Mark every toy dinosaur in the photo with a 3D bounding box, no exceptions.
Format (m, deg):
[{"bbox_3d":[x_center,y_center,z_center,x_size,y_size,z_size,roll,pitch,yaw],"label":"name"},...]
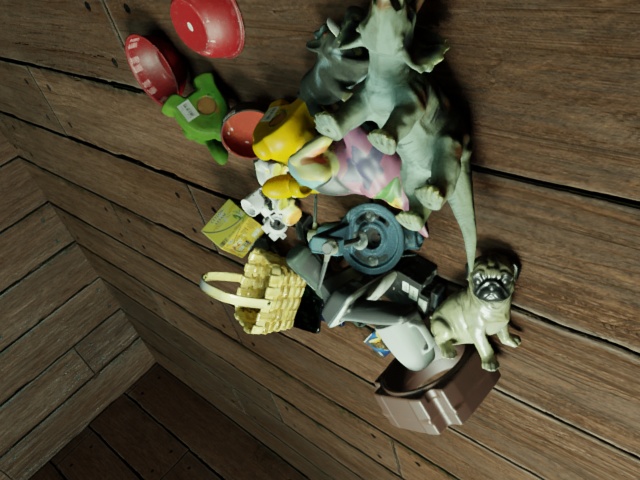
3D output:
[{"bbox_3d":[0.133,-0.145,0.693,0.131,0.192,0.404,14,154,48],"label":"toy dinosaur"}]

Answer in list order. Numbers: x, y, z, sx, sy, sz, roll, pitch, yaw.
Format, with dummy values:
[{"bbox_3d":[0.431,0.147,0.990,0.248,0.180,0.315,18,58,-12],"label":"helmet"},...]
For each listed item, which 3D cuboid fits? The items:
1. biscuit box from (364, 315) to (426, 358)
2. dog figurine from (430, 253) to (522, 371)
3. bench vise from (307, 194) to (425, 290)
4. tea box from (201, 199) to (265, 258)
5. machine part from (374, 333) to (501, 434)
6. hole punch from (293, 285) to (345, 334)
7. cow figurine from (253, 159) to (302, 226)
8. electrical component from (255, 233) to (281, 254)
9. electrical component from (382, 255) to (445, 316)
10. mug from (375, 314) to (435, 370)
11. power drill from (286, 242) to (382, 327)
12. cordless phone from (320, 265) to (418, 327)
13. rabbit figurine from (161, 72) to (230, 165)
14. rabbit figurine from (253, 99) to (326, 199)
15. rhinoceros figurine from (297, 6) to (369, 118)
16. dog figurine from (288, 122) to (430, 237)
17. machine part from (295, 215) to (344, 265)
[{"bbox_3d":[0.159,0.182,1.131,0.059,0.063,0.202,40,150,9],"label":"biscuit box"},{"bbox_3d":[0.247,0.096,0.894,0.173,0.121,0.190,7,121,36],"label":"dog figurine"},{"bbox_3d":[0.048,-0.005,0.903,0.224,0.240,0.128,13,104,27],"label":"bench vise"},{"bbox_3d":[-0.193,-0.023,1.234,0.068,0.098,0.169,40,176,12],"label":"tea box"},{"bbox_3d":[0.215,0.260,1.012,0.087,0.201,0.201,57,149,-11],"label":"machine part"},{"bbox_3d":[-0.003,0.159,1.303,0.142,0.092,0.115,8,98,54],"label":"hole punch"},{"bbox_3d":[-0.090,-0.107,1.093,0.098,0.068,0.167,30,144,36],"label":"cow figurine"},{"bbox_3d":[-0.137,0.007,1.338,0.094,0.021,0.063,44,150,6],"label":"electrical component"},{"bbox_3d":[0.166,0.081,1.006,0.134,0.058,0.114,31,149,24],"label":"electrical component"},{"bbox_3d":[0.169,0.180,0.972,0.110,0.081,0.107,-19,105,56],"label":"mug"},{"bbox_3d":[0.042,0.102,1.106,0.231,0.086,0.207,45,177,-26],"label":"power drill"},{"bbox_3d":[0.103,0.095,0.903,0.184,0.146,0.088,1,110,47],"label":"cordless phone"},{"bbox_3d":[-0.224,-0.240,1.092,0.159,0.121,0.170,43,169,-7],"label":"rabbit figurine"},{"bbox_3d":[-0.029,-0.140,0.921,0.122,0.162,0.173,-2,144,38],"label":"rabbit figurine"},{"bbox_3d":[0.027,-0.251,0.774,0.112,0.073,0.190,56,152,4],"label":"rhinoceros figurine"},{"bbox_3d":[0.081,-0.087,0.812,0.219,0.191,0.108,53,-166,-7],"label":"dog figurine"},{"bbox_3d":[-0.002,-0.003,1.139,0.139,0.039,0.084,31,142,28],"label":"machine part"}]
